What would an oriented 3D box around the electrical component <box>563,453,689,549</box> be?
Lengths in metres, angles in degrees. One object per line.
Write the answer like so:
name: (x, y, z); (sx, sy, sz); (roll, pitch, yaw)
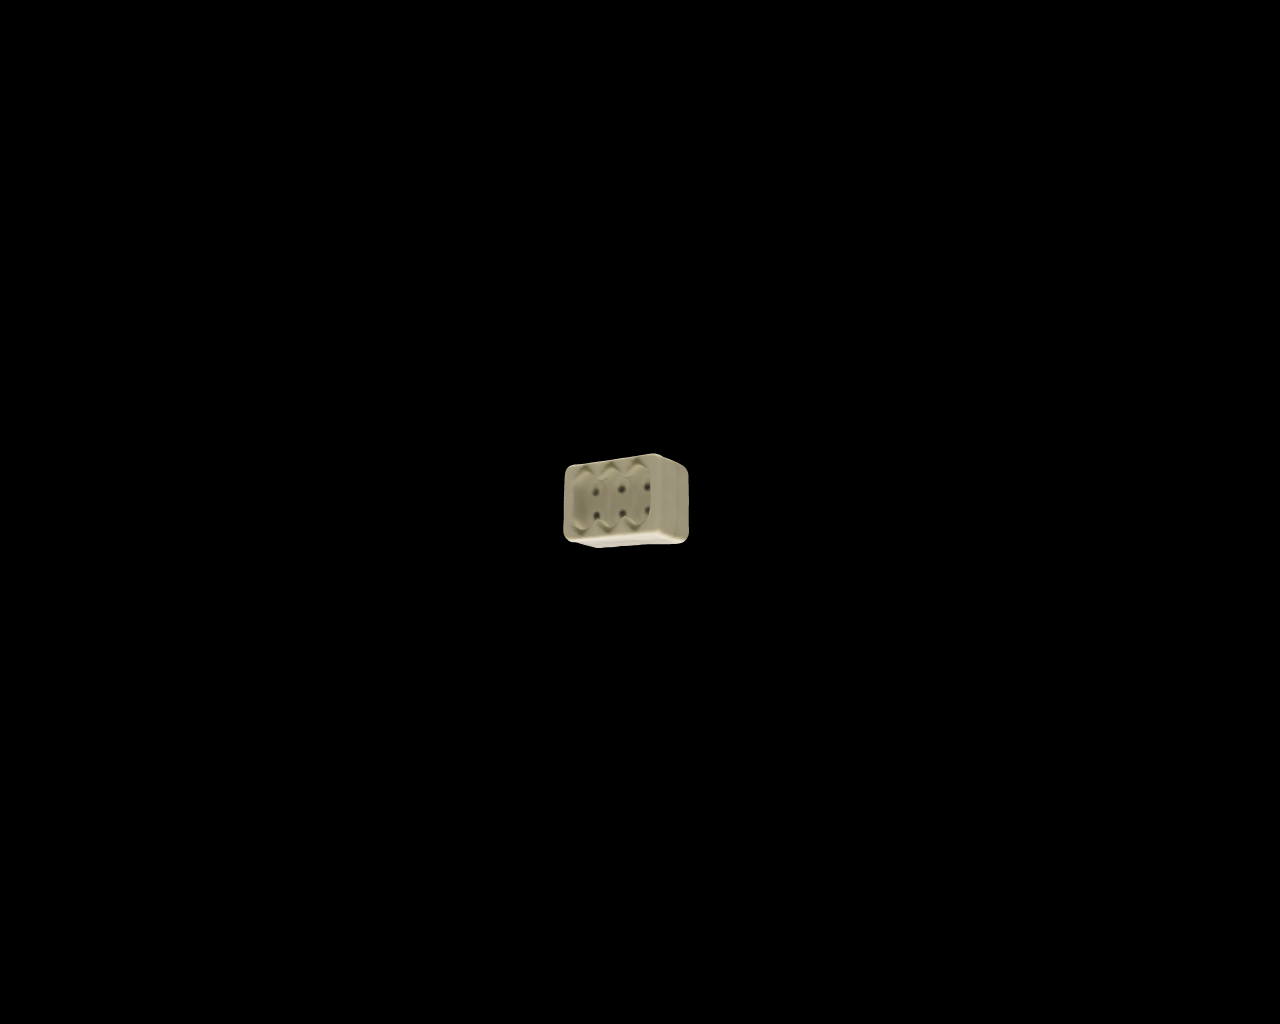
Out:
electrical component: (0.001, -0.003, 0.650); (0.066, 0.047, 0.077); (-5, -11, 28)
